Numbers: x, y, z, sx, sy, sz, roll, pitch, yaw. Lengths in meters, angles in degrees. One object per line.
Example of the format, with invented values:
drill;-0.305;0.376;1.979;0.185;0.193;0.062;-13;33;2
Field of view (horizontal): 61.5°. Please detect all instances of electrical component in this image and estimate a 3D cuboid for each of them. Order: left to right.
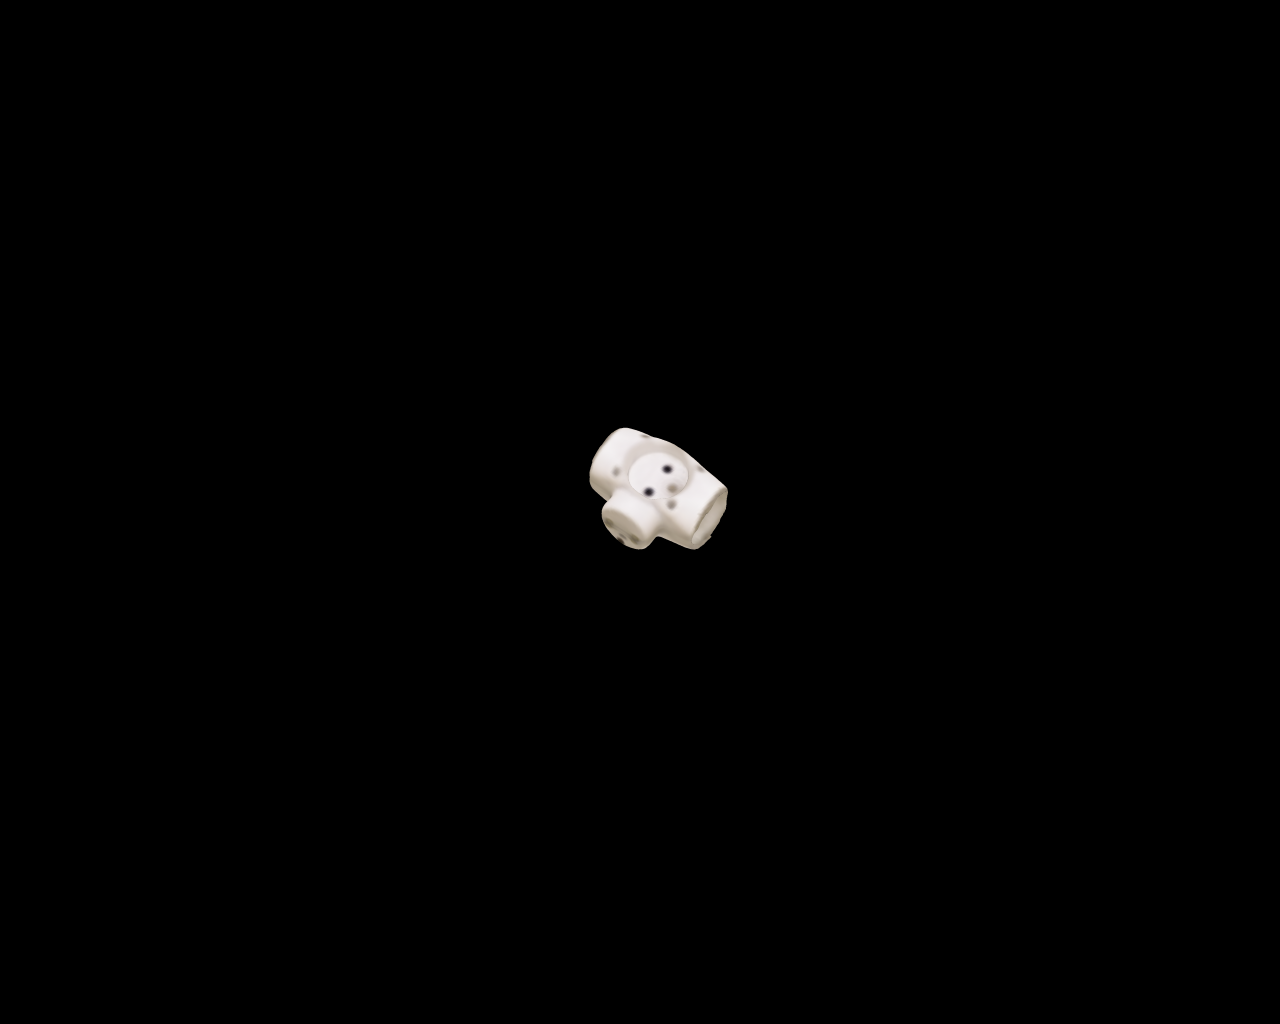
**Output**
electrical component;0.001;-0.003;0.650;0.077;0.079;0.044;32;-26;18
